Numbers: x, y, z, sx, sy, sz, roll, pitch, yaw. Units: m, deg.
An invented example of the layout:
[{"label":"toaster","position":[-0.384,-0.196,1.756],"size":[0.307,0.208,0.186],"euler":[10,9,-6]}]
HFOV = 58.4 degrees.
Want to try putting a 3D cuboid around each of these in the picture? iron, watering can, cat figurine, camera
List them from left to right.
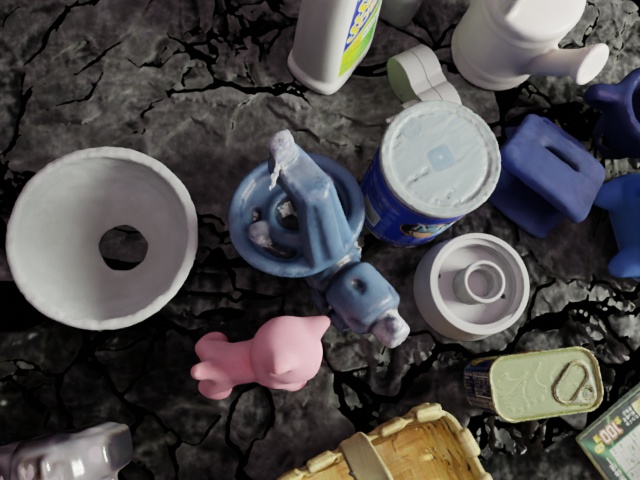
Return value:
[{"label":"camera","position":[-0.230,0.234,0.475],"size":[0.143,0.100,0.137],"euler":[-12,80,-7]},{"label":"cat figurine","position":[-0.052,0.105,0.508],"size":[0.128,0.117,0.067],"euler":[-10,80,-7]},{"label":"watering can","position":[0.210,-0.229,0.558],"size":[0.173,0.194,0.101],"euler":[36,78,3]},{"label":"iron","position":[0.414,-0.036,0.565],"size":[0.258,0.141,0.118],"euler":[-10,80,-7]}]

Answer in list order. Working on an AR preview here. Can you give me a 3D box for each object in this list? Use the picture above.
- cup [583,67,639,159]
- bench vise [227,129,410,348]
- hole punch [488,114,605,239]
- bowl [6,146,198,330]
[{"label":"cup","position":[0.317,-0.125,0.598],"size":[0.118,0.095,0.092],"euler":[14,78,-2]},{"label":"bench vise","position":[0.011,-0.008,0.484],"size":[0.207,0.219,0.121],"euler":[32,78,2]},{"label":"hole punch","position":[0.229,-0.073,0.582],"size":[0.108,0.091,0.101],"euler":[39,78,3]},{"label":"bowl","position":[-0.194,0.003,0.538],"size":[0.167,0.074,0.167],"euler":[1,79,-5]}]
